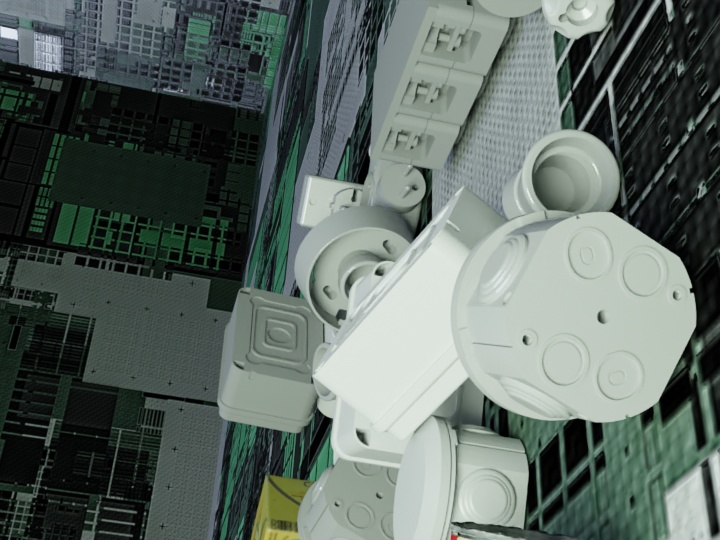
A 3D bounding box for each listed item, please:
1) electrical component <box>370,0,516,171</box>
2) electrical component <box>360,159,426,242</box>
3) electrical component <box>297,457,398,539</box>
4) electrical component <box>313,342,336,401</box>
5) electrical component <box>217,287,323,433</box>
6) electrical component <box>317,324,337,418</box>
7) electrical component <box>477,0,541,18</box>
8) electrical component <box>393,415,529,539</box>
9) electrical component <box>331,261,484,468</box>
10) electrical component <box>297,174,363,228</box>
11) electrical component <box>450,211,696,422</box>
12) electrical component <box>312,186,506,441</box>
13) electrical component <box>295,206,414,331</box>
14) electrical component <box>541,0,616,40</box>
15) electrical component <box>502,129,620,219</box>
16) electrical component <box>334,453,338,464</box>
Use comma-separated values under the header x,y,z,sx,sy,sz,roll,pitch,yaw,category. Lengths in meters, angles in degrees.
x,y,z,sx,sy,sz,roll,pitch,yaw,category
0.056,-0.151,0.749,0.150,0.062,0.089,113,164,-53,electrical component
0.029,-0.061,0.868,0.079,0.044,0.077,126,153,-69,electrical component
0.004,0.156,0.687,0.051,0.080,0.080,117,161,-44,electrical component
0.002,0.076,0.818,0.044,0.065,0.044,-1,89,63,electrical component
-0.074,0.075,0.897,0.113,0.078,0.057,-94,20,-55,electrical component
-0.003,0.070,0.890,0.095,0.054,0.059,-91,14,-48,electrical component
0.098,-0.204,0.589,0.073,0.052,0.138,-94,16,-55,electrical component
0.049,0.116,0.544,0.080,0.051,0.080,-170,90,-81,electrical component
0.030,0.059,0.639,0.057,0.078,0.113,134,146,-68,electrical component
-0.010,-0.055,0.974,0.076,0.083,0.047,-141,61,-79,electrical component
0.078,0.017,0.398,0.051,0.080,0.080,175,105,-75,electrical component
0.037,0.023,0.549,0.113,0.057,0.078,-49,4,29,electrical component
0.000,0.000,0.830,0.064,0.099,0.099,-115,36,-63,electrical component
0.106,-0.142,0.533,0.061,0.035,0.035,-89,13,-51,electrical component
0.090,-0.037,0.502,0.065,0.044,0.044,136,144,-82,electrical component
0.009,0.125,0.784,0.055,0.047,0.055,-170,90,-81,electrical component
